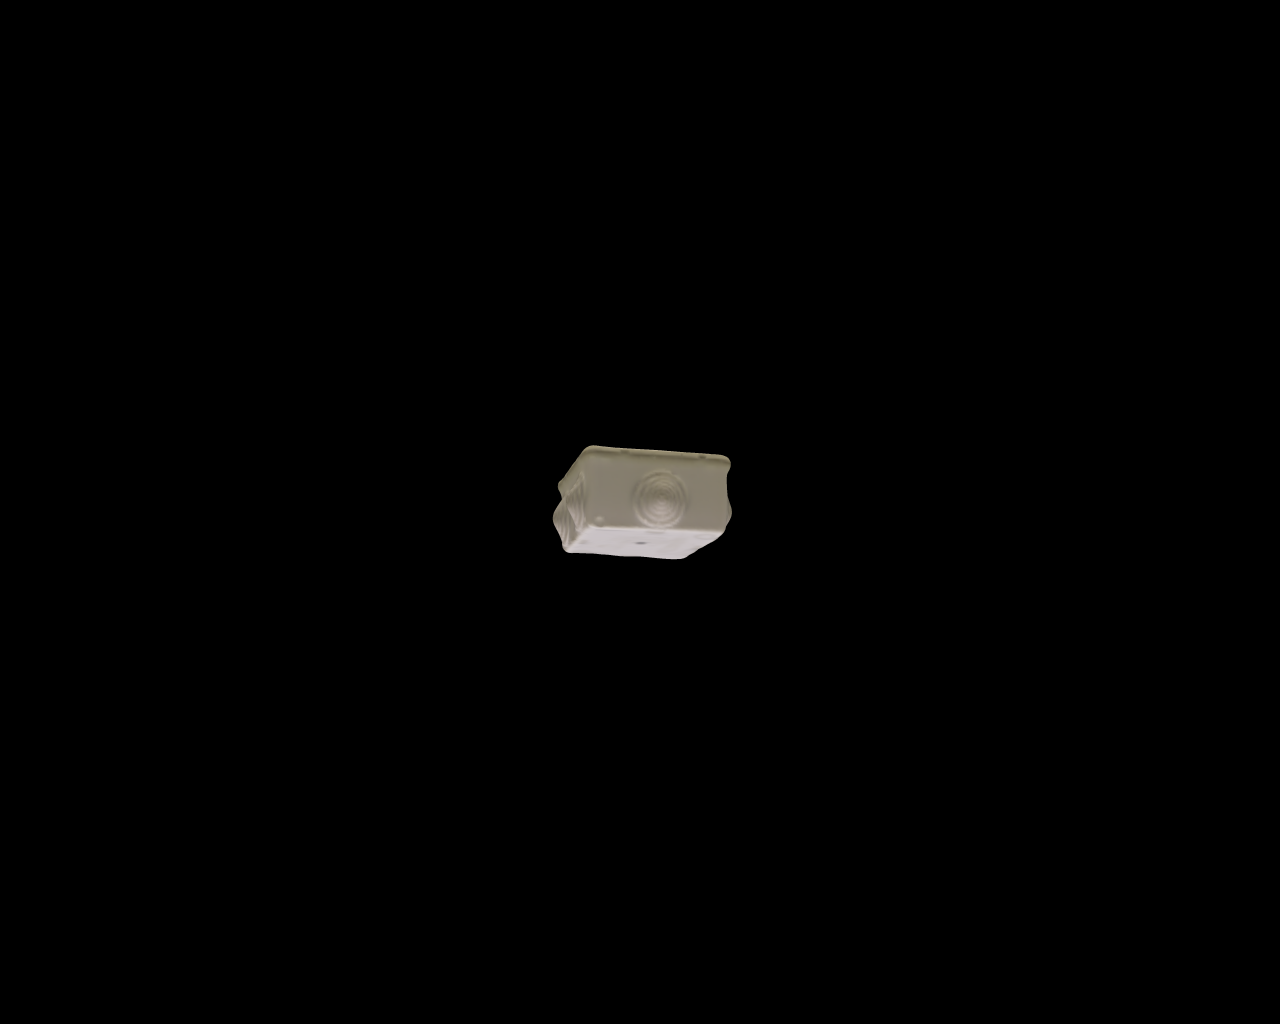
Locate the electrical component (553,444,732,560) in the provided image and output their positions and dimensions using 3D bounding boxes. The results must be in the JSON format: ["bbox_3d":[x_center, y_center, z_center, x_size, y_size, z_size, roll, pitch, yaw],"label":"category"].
[{"bbox_3d":[0.001,-0.003,0.650,0.100,0.048,0.099,4,-14,-15],"label":"electrical component"}]
